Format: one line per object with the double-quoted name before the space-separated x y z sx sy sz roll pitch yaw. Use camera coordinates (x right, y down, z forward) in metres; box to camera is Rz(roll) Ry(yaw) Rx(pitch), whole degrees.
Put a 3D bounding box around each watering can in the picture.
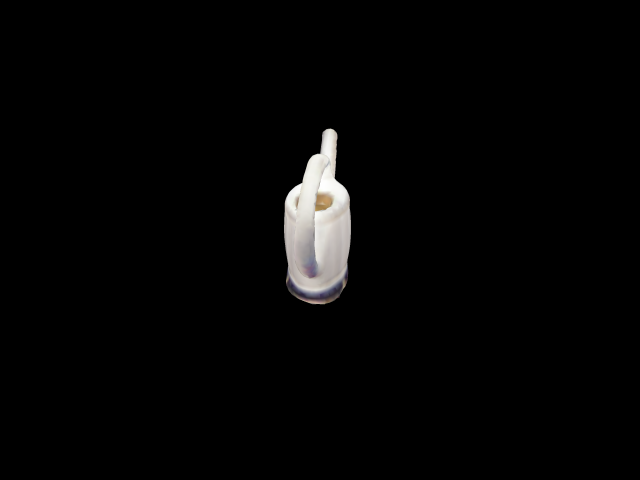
"watering can" 0.003 -0.043 0.850 0.104 0.220 0.355 4 29 7
